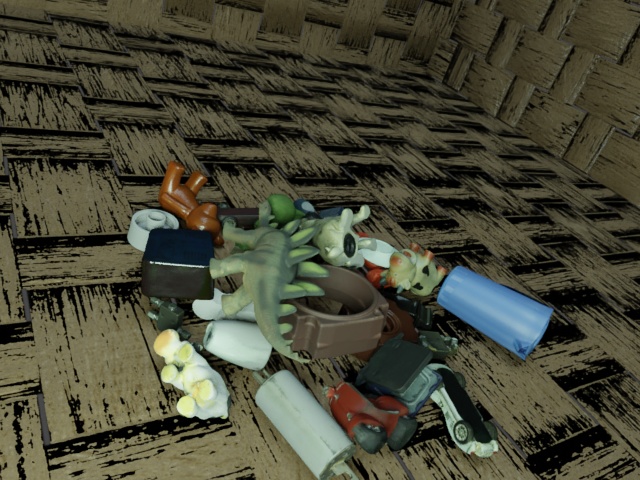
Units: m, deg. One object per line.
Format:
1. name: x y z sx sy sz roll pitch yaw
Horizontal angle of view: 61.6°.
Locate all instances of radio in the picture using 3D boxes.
1. radio: -0.275 0.041 1.051 0.131 0.073 0.230 3 15 -15

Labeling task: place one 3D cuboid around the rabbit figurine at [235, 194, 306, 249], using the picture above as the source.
1. rabbit figurine: -0.092 -0.028 1.231 0.121 0.170 0.159 39 36 29

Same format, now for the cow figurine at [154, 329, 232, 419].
1. cow figurine: -0.203 0.215 0.873 0.168 0.068 0.098 47 0 37

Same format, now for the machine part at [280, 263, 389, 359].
1. machine part: 0.014 0.125 1.026 0.201 0.087 0.201 -5 31 -26

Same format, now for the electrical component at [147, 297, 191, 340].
1. electrical component: -0.269 0.141 0.967 0.094 0.063 0.021 29 32 15

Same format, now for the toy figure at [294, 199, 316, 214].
1. toy figure: -0.031 -0.050 1.415 0.064 0.057 0.155 -18 44 -12

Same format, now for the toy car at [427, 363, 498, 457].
1. toy car: 0.257 0.312 0.999 0.073 0.056 0.202 11 32 -28

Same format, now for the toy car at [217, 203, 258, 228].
1. toy car: -0.169 -0.055 1.347 0.202 0.053 0.089 -2 26 -26

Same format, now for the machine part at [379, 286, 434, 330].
1. machine part: 0.194 0.156 1.229 0.139 0.039 0.084 24 36 4

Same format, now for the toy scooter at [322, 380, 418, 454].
1. toy scooter: 0.076 0.285 0.886 0.135 0.075 0.183 33 6 33

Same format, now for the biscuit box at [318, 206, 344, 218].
1. biscuit box: 0.028 -0.040 1.316 0.063 0.059 0.203 -10 7 8

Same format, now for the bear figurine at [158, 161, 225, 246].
1. bear figurine: -0.289 -0.080 1.249 0.196 0.132 0.120 34 7 34

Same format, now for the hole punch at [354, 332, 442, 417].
1. hole punch: 0.151 0.251 0.991 0.142 0.092 0.116 -45 32 -24

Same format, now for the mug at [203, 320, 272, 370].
1. mug: -0.152 0.175 0.950 0.107 0.080 0.110 22 -5 -28

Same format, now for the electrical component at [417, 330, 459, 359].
1. electrical component: 0.248 0.222 1.145 0.102 0.045 0.078 11 33 -14

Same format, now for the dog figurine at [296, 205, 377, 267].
1. dog figurine: -0.001 0.000 1.118 0.191 0.121 0.172 -4 6 32

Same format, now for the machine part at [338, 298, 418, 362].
1. machine part: 0.120 0.183 1.126 0.179 0.056 0.179 15 30 -9

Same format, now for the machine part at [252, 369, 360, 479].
1. machine part: -0.025 0.290 0.854 0.079 0.079 0.243 -15 44 -44

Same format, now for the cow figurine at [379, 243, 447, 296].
1. cow figurine: 0.214 0.077 1.259 0.086 0.127 0.194 26 -8 38

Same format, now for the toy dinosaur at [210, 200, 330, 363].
1. toy dinosaur: -0.088 0.053 0.946 0.199 0.104 0.472 -14 35 7
